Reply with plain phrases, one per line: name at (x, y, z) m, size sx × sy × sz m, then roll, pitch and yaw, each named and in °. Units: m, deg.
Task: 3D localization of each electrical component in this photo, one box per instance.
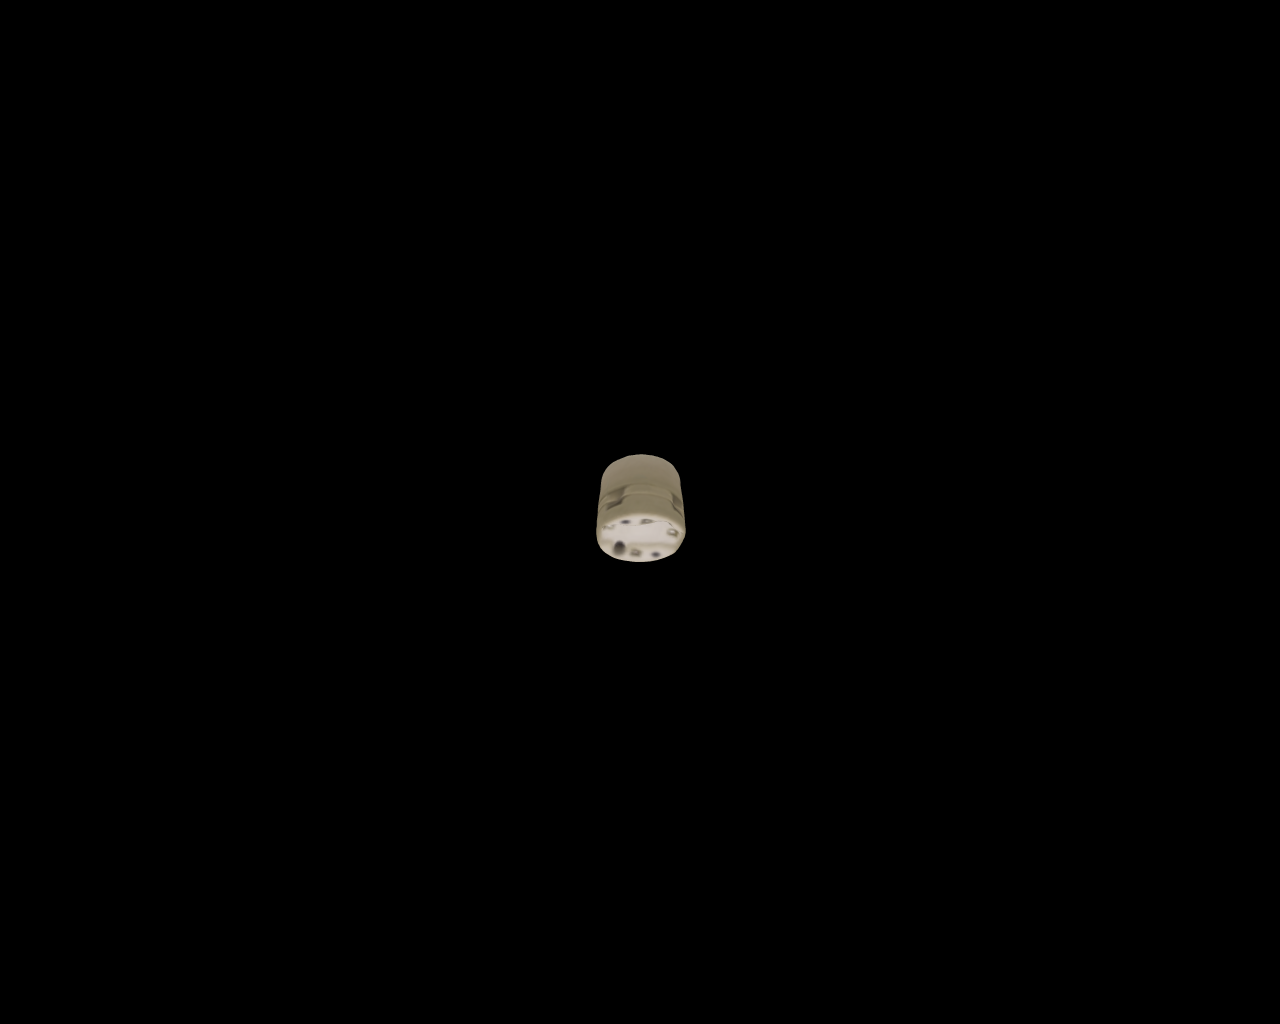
electrical component at (0.001, -0.003, 0.650) m, size 0.055 × 0.047 × 0.055 m, roll 0°, pitch -35°, yaw 0°
